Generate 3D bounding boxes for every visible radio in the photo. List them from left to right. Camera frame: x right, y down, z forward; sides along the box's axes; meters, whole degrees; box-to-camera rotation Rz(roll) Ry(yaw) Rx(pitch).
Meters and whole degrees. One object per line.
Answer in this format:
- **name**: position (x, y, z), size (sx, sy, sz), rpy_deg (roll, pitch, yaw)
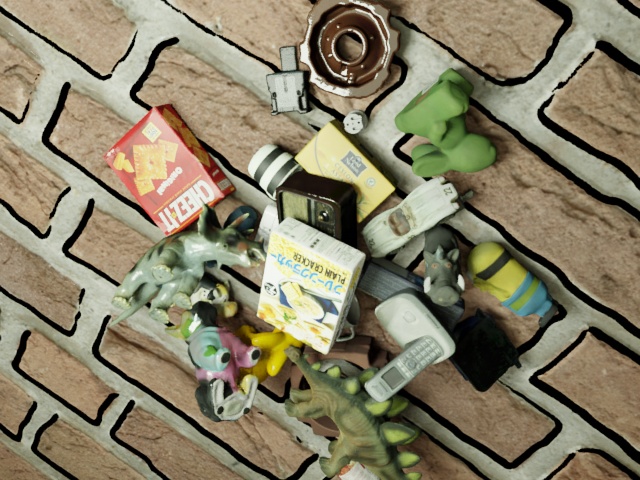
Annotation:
- **radio**: position (-0.002, -0.003, 0.992), size (0.131, 0.073, 0.229), rpy_deg (15, 129, 24)

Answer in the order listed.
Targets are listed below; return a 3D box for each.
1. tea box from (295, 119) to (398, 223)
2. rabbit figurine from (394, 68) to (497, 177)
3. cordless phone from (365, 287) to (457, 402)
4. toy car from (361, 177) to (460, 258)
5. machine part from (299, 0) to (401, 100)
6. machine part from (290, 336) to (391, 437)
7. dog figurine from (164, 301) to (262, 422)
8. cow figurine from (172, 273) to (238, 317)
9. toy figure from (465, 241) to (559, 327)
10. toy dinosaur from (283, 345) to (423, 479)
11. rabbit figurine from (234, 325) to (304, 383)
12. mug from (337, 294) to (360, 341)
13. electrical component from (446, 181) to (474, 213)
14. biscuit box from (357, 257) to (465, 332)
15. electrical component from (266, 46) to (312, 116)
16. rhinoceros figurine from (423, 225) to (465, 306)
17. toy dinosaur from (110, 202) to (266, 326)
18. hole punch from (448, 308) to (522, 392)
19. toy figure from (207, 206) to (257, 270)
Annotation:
- **tea box**: position (0.050, -0.127, 0.985), size (0.169, 0.068, 0.098), rpy_deg (44, 113, -2)
- **rabbit figurine**: position (0.217, -0.171, 0.905), size (0.159, 0.121, 0.170), rpy_deg (-39, 104, 26)
- **cordless phone**: position (0.134, 0.186, 0.957), size (0.184, 0.089, 0.146), rpy_deg (-41, 95, -1)
- **toy car**: position (0.161, -0.038, 0.967), size (0.202, 0.056, 0.073), rpy_deg (-36, 67, 34)
- **machine part**: position (0.052, -0.332, 0.925), size (0.180, 0.056, 0.179), rpy_deg (4, 110, 12)
- **machine part**: position (0.047, 0.301, 1.116), size (0.201, 0.087, 0.201), rpy_deg (-2, 105, 14)
- **dog figurine**: position (-0.217, 0.225, 1.038), size (0.219, 0.108, 0.191), rpy_deg (18, 103, 46)
- **cow figurine**: position (-0.249, 0.104, 1.135), size (0.167, 0.068, 0.098), rpy_deg (13, 106, 10)
- **toy figure**: position (0.347, 0.076, 0.973), size (0.180, 0.082, 0.089), rpy_deg (34, 94, 9)
- **toy dinosaur**: position (0.087, 0.373, 1.030), size (0.198, 0.105, 0.471), rpy_deg (-31, 103, 17)
- **rabbit figurine**: position (-0.101, 0.213, 1.103), size (0.173, 0.162, 0.122), rpy_deg (-30, 86, 3)
- **mug**: position (0.021, 0.152, 1.082), size (0.107, 0.081, 0.109), rpy_deg (-16, 106, 29)
- **electrical component**: position (0.231, -0.076, 0.982), size (0.094, 0.021, 0.063), rpy_deg (-31, 98, 21)
- **biscuit box**: position (0.176, 0.103, 1.033), size (0.203, 0.059, 0.062), rpy_deg (27, 111, 4)
- **electrical component**: position (-0.055, -0.287, 0.970), size (0.075, 0.048, 0.119), rpy_deg (2, 110, 12)
- **rhinoceros figurine**: position (0.218, 0.047, 0.940), size (0.073, 0.190, 0.111), rpy_deg (0, 126, 10)
- **toy dinosaur**: position (-0.284, 0.048, 1.042), size (0.405, 0.192, 0.131), rpy_deg (-20, 123, 39)
- **hole punch**: position (0.301, 0.211, 1.034), size (0.116, 0.092, 0.142), rpy_deg (-39, 93, -8)
- **toy figure**: position (-0.182, 0.000, 1.088), size (0.057, 0.064, 0.154), rpy_deg (22, 121, -32)
